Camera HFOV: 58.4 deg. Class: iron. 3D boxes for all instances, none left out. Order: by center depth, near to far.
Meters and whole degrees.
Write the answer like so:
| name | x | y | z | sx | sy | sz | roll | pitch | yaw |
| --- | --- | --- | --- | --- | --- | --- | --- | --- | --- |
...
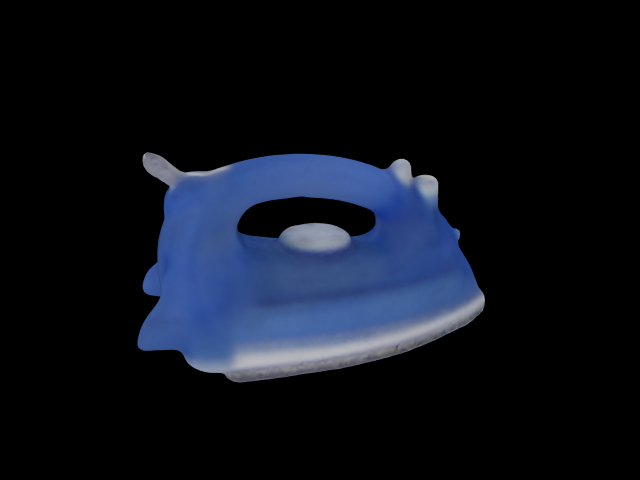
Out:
| name | x | y | z | sx | sy | sz | roll | pitch | yaw |
| --- | --- | --- | --- | --- | --- | --- | --- | --- | --- |
| iron | 0.004 | 0.001 | 0.400 | 0.259 | 0.141 | 0.118 | -6 | 24 | -14 |
